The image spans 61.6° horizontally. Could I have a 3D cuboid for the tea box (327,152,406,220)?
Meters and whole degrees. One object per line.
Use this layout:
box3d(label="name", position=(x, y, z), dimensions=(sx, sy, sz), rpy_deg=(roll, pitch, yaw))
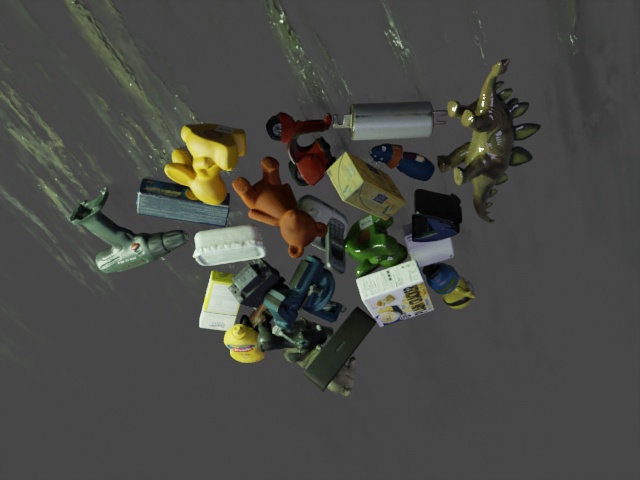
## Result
box3d(label="tea box", position=(0.104, -0.116, 1.184), dimensions=(0.068, 0.098, 0.169), rpy_deg=(-43, 145, 24))

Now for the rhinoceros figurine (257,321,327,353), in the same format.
box3d(label="rhinoceros figurine", position=(-0.076, 0.253, 1.417), dimensions=(0.190, 0.112, 0.073), rpy_deg=(0, 93, -23))

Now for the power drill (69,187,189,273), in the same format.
box3d(label="power drill", position=(-0.452, -0.023, 1.245), dimensions=(0.232, 0.086, 0.207), rpy_deg=(-25, 133, 16))

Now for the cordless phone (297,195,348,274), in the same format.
box3d(label="cordless phone", position=(-0.003, -0.004, 1.236), dimensions=(0.146, 0.184, 0.088), rpy_deg=(30, 123, -26))

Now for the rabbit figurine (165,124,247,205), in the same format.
box3d(label="rabbit figurine", position=(-0.242, -0.151, 1.139), dimensions=(0.162, 0.122, 0.173), rpy_deg=(5, 127, -4))

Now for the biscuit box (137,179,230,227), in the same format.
box3d(label="biscuit box", position=(-0.309, -0.084, 1.219), dimensions=(0.203, 0.059, 0.062), rpy_deg=(9, 126, -14))

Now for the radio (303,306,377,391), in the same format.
box3d(label="radio", position=(0.052, 0.296, 1.442), dimensions=(0.073, 0.229, 0.131), rpy_deg=(39, 162, 12))

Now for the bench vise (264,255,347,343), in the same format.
box3d(label="bench vise", position=(-0.021, 0.163, 1.373), dimensions=(0.129, 0.223, 0.240), rpy_deg=(7, 162, 45))

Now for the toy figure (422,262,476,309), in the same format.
box3d(label="toy figure", position=(0.339, 0.118, 1.433), dimensions=(0.180, 0.082, 0.089), rpy_deg=(32, 129, -32))

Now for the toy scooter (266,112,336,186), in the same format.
box3d(label="toy scooter", position=(-0.020, -0.204, 1.151), dimensions=(0.135, 0.075, 0.183), rpy_deg=(-21, 123, 15))

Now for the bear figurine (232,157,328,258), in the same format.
box3d(label="bear figurine", position=(-0.083, -0.066, 1.168), dimensions=(0.120, 0.196, 0.131), rpy_deg=(-37, 151, -15))

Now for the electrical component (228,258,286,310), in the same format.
box3d(label="electrical component", position=(-0.158, 0.109, 1.330), dimensions=(0.115, 0.058, 0.134), rpy_deg=(-46, 155, 1))

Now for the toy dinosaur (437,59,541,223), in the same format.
box3d(label="toy dinosaur", position=(0.368, -0.188, 1.175), dimensions=(0.199, 0.105, 0.470), rpy_deg=(-16, 141, -11))

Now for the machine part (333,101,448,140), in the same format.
box3d(label="machine part", position=(0.149, -0.250, 1.134), dimensions=(0.243, 0.079, 0.079), rpy_deg=(-4, 127, -4))

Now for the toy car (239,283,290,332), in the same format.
box3d(label="toy car", position=(-0.145, 0.193, 1.453), dimensions=(0.089, 0.053, 0.202), rpy_deg=(22, 121, -25))

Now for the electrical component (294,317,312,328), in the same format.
box3d(label="electrical component", position=(-0.072, 0.251, 1.497), dimensions=(0.102, 0.045, 0.078), rpy_deg=(0, 88, -2))

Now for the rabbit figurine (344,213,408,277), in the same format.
box3d(label="rabbit figurine", position=(0.145, 0.029, 1.326), dimensions=(0.159, 0.121, 0.170), rpy_deg=(-35, 138, 23))

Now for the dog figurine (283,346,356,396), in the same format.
box3d(label="dog figurine", position=(-0.008, 0.361, 1.526), dimensions=(0.190, 0.172, 0.121), rpy_deg=(9, 115, -22))

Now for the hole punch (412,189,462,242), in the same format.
box3d(label="hole punch", position=(0.272, -0.051, 1.270), dimensions=(0.116, 0.142, 0.092), rpy_deg=(11, 125, 3))

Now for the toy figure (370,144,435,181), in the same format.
box3d(label="toy figure", position=(0.182, -0.178, 1.206), dimensions=(0.154, 0.058, 0.064), rpy_deg=(22, 116, -15))
